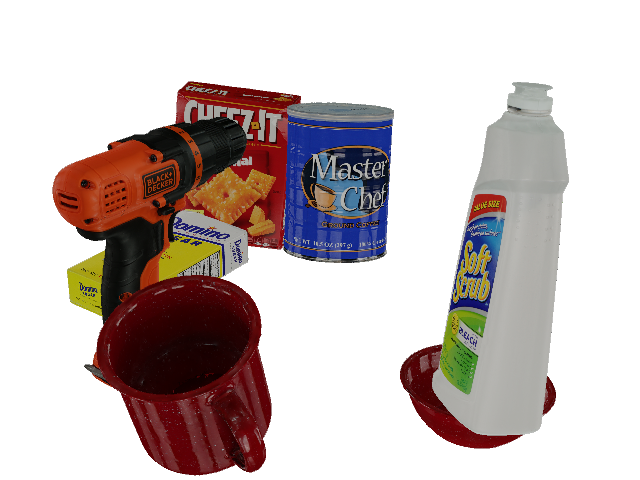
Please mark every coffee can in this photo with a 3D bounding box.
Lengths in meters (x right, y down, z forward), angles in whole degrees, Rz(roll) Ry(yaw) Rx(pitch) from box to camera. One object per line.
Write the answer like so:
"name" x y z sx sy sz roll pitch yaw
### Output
"coffee can" 0.017 -0.058 1.033 0.103 0.140 0.103 2 13 -1

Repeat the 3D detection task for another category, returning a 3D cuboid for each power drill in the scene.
"power drill" -0.119 0.007 0.808 0.057 0.188 0.184 14 26 34

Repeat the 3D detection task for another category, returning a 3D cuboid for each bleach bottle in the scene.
"bleach bottle" 0.136 0.010 0.782 0.068 0.251 0.103 0 16 -14

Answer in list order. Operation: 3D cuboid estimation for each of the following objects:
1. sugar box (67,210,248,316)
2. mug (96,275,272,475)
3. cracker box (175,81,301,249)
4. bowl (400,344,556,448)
"sugar box" -0.164 0.025 1.099 0.093 0.048 0.175 19 34 30
"mug" -0.066 0.087 0.609 0.093 0.081 0.117 -32 47 -22
"cracker box" -0.121 -0.102 1.492 0.164 0.214 0.072 8 22 6
"bowl" 0.161 0.169 1.116 0.162 0.055 0.162 4 24 -2
